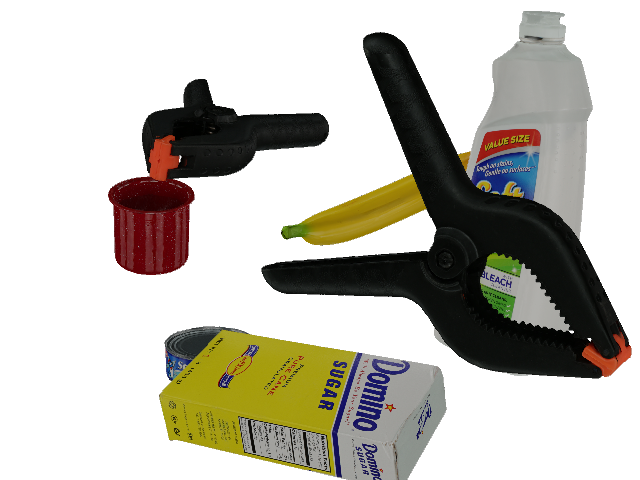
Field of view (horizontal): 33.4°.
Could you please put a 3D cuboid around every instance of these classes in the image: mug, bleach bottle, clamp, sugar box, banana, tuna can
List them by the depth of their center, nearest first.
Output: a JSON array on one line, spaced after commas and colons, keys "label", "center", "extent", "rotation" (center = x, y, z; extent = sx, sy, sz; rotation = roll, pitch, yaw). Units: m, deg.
[{"label": "clamp", "center": [0.072, -0.004, 0.564], "extent": [0.210, 0.165, 0.036], "rotation": [29, 25, 25]}, {"label": "sugar box", "center": [-0.012, 0.112, 0.733], "extent": [0.176, 0.048, 0.093], "rotation": [4, 29, 26]}, {"label": "bleach bottle", "center": [0.140, -0.036, 0.763], "extent": [0.067, 0.251, 0.103], "rotation": [-10, 21, -35]}, {"label": "clamp", "center": [-0.082, -0.082, 0.771], "extent": [0.120, 0.039, 0.171], "rotation": [17, 21, 26]}, {"label": "banana", "center": [0.063, -0.033, 0.984], "extent": [0.198, 0.037, 0.069], "rotation": [-23, 0, 10]}, {"label": "tuna can", "center": [-0.105, 0.112, 1.020], "extent": [0.086, 0.034, 0.086], "rotation": [1, 15, 0]}, {"label": "mug", "center": [-0.192, -0.020, 1.180], "extent": [0.093, 0.081, 0.117], "rotation": [-15, 33, -32]}]
